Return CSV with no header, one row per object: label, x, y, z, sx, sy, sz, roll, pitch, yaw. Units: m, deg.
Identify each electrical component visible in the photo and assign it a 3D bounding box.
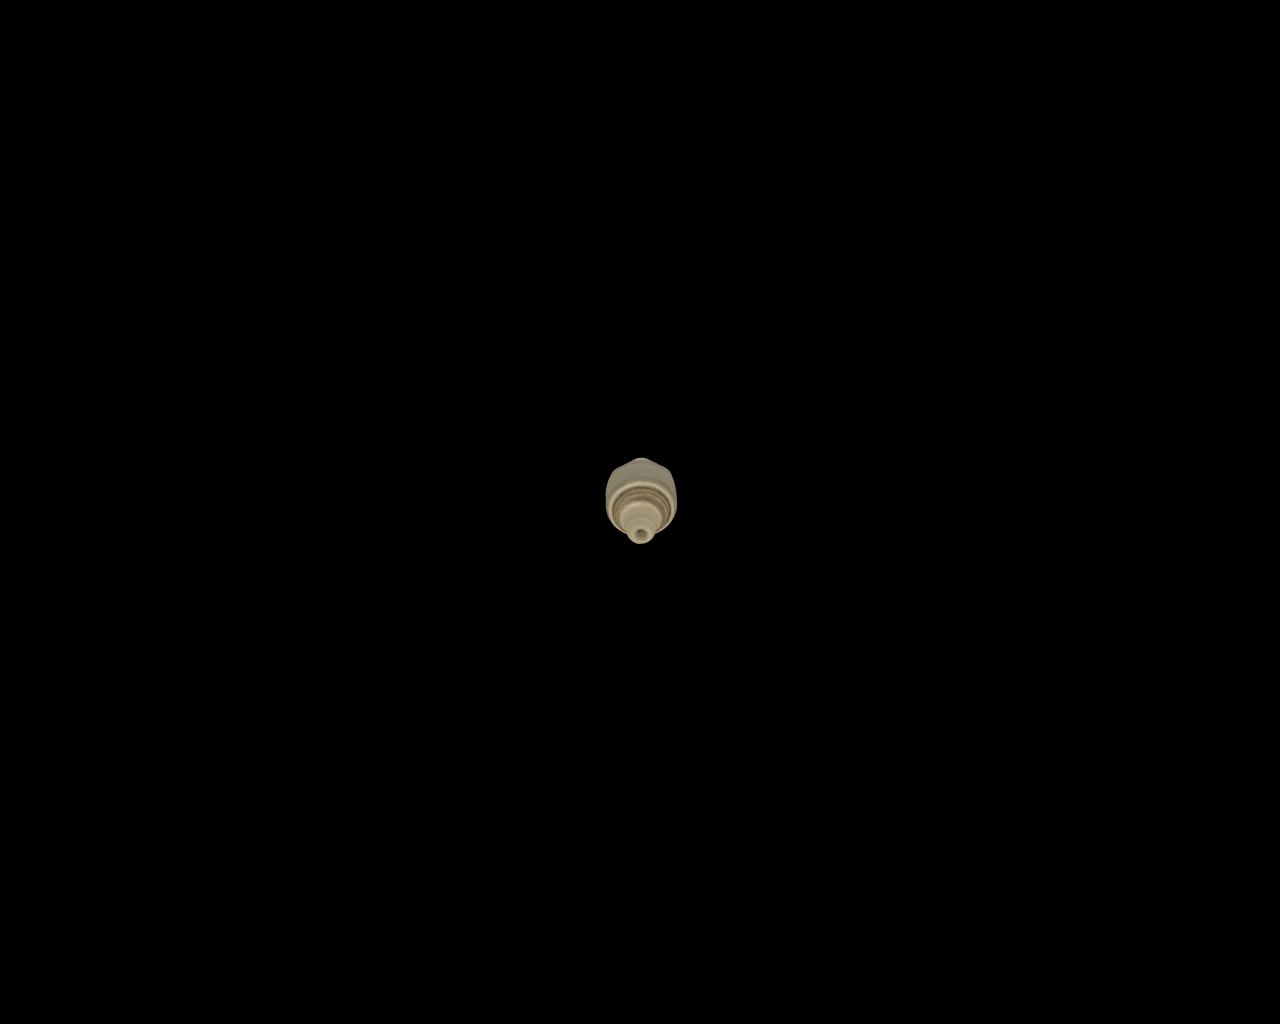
electrical component,0.001,-0.003,0.650,0.043,0.043,0.062,0,32,0
